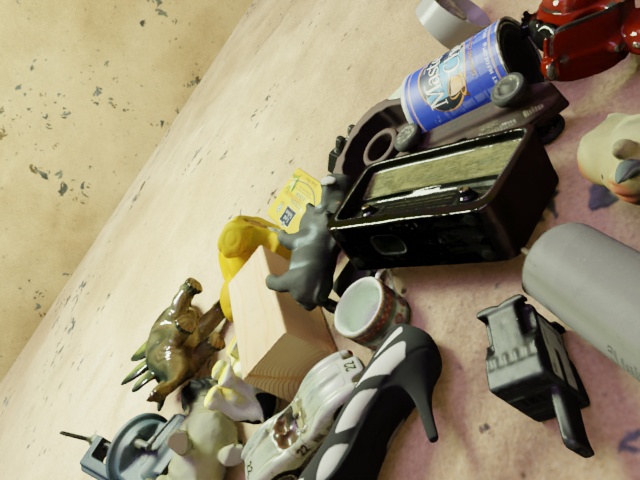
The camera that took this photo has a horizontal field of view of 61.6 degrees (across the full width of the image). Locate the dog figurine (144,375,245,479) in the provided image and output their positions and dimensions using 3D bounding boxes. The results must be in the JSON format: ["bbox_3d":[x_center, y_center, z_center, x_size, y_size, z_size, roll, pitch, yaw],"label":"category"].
[{"bbox_3d":[-0.168,0.294,0.744,0.172,0.121,0.191,-60,11,1],"label":"dog figurine"}]

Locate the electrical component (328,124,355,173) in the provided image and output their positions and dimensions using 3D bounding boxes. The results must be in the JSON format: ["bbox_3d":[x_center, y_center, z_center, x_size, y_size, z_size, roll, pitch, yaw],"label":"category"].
[{"bbox_3d":[0.038,-0.139,0.878,0.063,0.021,0.093,-47,-24,-34],"label":"electrical component"}]

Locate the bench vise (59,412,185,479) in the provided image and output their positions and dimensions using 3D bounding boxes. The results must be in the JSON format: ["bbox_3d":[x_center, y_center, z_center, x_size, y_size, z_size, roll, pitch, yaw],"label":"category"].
[{"bbox_3d":[-0.295,0.353,0.811,0.241,0.128,0.223,2,54,38],"label":"bench vise"}]

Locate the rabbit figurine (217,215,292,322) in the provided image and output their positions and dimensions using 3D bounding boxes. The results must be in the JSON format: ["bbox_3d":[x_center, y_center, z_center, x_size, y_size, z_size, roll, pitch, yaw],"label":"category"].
[{"bbox_3d":[-0.129,0.048,0.893,0.162,0.122,0.173,-149,71,-67],"label":"rabbit figurine"}]

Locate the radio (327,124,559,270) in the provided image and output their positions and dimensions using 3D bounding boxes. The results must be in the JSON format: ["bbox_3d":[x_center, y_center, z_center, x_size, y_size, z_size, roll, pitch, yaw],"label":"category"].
[{"bbox_3d":[0.122,-0.038,0.585,0.230,0.073,0.131,-8,37,49],"label":"radio"}]

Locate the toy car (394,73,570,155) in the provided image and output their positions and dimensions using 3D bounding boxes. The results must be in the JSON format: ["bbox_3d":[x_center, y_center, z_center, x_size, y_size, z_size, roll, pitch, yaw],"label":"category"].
[{"bbox_3d":[0.177,-0.118,0.613,0.202,0.089,0.053,-17,48,48],"label":"toy car"}]

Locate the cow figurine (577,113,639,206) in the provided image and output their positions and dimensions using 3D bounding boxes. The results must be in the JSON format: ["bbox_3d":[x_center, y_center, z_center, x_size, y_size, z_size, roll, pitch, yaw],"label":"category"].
[{"bbox_3d":[0.295,-0.090,0.406,0.195,0.085,0.127,-24,33,44],"label":"cow figurine"}]

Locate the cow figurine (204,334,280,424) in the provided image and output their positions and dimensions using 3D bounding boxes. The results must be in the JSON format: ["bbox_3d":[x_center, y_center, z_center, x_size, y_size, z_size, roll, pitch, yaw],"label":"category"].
[{"bbox_3d":[-0.094,0.184,0.740,0.068,0.098,0.167,-56,9,14],"label":"cow figurine"}]

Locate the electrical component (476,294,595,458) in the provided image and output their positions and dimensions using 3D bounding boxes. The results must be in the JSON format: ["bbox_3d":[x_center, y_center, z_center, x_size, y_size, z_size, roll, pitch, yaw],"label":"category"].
[{"bbox_3d":[0.168,0.109,0.415,0.048,0.074,0.119,-34,38,34],"label":"electrical component"}]

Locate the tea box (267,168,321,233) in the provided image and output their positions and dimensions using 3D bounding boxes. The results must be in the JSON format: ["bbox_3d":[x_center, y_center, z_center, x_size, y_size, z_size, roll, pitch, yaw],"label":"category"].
[{"bbox_3d":[-0.012,-0.042,0.847,0.098,0.068,0.170,-55,29,3],"label":"tea box"}]

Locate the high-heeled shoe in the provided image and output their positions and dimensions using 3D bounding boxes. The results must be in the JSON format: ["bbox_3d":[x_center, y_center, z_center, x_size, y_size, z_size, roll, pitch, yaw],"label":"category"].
[{"bbox_3d":[0.027,0.193,0.543,0.249,0.086,0.145,-42,28,17],"label":"high-heeled shoe"}]

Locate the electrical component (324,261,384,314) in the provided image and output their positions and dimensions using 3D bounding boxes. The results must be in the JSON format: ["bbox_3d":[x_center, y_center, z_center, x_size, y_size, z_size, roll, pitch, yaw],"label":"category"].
[{"bbox_3d":[0.045,0.052,0.688,0.102,0.045,0.078,-53,30,7],"label":"electrical component"}]

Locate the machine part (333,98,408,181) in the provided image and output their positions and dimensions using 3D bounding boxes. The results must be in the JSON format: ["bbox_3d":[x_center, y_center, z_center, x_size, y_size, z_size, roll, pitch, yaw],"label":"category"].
[{"bbox_3d":[0.097,-0.125,0.777,0.179,0.056,0.179,-37,36,32],"label":"machine part"}]

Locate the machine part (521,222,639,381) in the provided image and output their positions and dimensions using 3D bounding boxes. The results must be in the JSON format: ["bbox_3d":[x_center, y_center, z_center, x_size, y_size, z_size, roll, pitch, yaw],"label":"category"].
[{"bbox_3d":[0.225,0.053,0.378,0.079,0.079,0.243,-52,30,10],"label":"machine part"}]

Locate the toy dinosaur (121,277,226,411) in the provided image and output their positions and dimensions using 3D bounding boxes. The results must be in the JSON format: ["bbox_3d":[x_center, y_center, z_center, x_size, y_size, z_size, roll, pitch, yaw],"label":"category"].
[{"bbox_3d":[-0.250,0.166,0.937,0.198,0.105,0.471,-47,12,7],"label":"toy dinosaur"}]

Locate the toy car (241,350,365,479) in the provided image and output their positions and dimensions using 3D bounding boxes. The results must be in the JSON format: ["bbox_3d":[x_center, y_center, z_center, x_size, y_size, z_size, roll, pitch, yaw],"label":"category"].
[{"bbox_3d":[-0.018,0.210,0.615,0.201,0.056,0.074,-50,29,13],"label":"toy car"}]

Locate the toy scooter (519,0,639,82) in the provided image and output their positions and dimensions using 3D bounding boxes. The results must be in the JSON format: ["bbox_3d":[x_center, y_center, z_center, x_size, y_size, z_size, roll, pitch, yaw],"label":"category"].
[{"bbox_3d":[0.268,-0.216,0.554,0.135,0.075,0.184,-27,38,2],"label":"toy scooter"}]

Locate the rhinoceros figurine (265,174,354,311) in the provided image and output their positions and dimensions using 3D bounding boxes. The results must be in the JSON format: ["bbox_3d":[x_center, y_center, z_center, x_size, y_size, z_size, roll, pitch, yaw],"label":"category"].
[{"bbox_3d":[-0.001,-0.002,0.697,0.112,0.073,0.190,-27,39,52],"label":"rhinoceros figurine"}]
